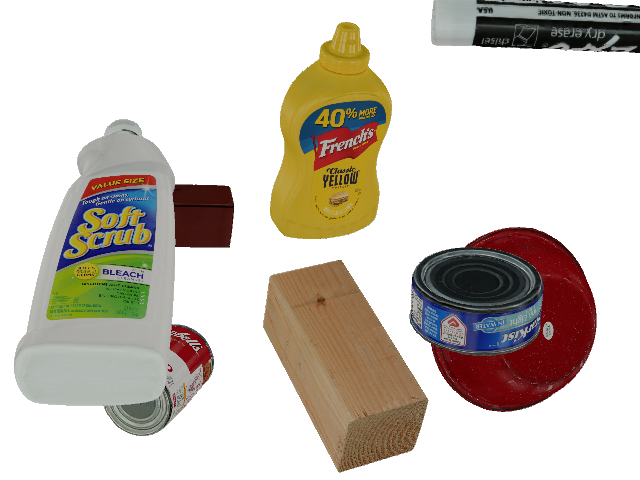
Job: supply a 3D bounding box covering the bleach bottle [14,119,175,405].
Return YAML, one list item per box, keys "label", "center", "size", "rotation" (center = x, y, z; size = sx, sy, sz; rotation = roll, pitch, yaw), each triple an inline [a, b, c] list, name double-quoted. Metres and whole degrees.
- label: "bleach bottle"
  center: [-0.158, 0.001, 0.782]
  size: [0.102, 0.251, 0.068]
  rotation: [2, -45, -9]

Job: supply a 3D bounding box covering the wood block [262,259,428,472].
- label: "wood block"
  center: [0.022, 0.128, 1.130]
  size: [0.090, 0.090, 0.206]
  rotation: [-12, 47, -21]

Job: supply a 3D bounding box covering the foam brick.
- label: "foam brick"
  center: [-0.134, -0.027, 1.147]
  size: [0.078, 0.051, 0.053]
  rotation: [1, 27, -9]

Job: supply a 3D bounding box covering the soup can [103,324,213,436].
- label: "soup can"
  center: [-0.147, 0.126, 0.970]
  size: [0.069, 0.068, 0.102]
  rotation: [0, 17, 17]

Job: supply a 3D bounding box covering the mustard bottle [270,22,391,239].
- label: "mustard bottle"
  center: [0.012, -0.094, 0.909]
  size: [0.096, 0.192, 0.058]
  rotation: [-8, 37, -21]

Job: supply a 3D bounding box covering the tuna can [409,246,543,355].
- label: "tuna can"
  center: [0.101, 0.038, 0.695]
  size: [0.086, 0.034, 0.086]
  rotation: [0, 28, 0]

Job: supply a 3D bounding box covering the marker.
- label: "marker"
  center: [0.103, -0.081, 0.403]
  size: [0.121, 0.020, 0.020]
  rotation: [3, 0, 2]

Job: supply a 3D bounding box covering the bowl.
- label: "bowl"
  center: [0.175, 0.071, 0.898]
  size: [0.161, 0.162, 0.055]
  rotation: [0, 5, -21]
